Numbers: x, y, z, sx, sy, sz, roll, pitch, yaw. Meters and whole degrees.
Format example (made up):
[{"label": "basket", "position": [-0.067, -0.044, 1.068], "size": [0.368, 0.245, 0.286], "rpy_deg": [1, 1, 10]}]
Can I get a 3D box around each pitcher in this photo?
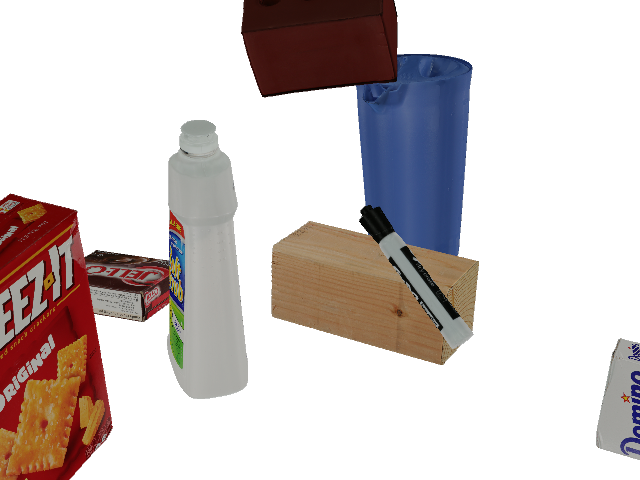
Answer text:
[{"label": "pitcher", "position": [0.115, -0.094, 1.251], "size": [0.149, 0.243, 0.145], "rpy_deg": [-5, 24, -5]}]

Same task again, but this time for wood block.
[{"label": "wood block", "position": [0.057, 0.054, 1.163], "size": [0.206, 0.091, 0.090], "rpy_deg": [14, 27, 26]}]

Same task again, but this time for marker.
[{"label": "marker", "position": [0.066, 0.024, 0.765], "size": [0.020, 0.121, 0.020], "rpy_deg": [-33, -15, -10]}]

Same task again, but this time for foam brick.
[{"label": "foam brick", "position": [0.001, -0.117, 0.580], "size": [0.078, 0.053, 0.051], "rpy_deg": [-6, -35, 12]}]

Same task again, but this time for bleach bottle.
[{"label": "bleach bottle", "position": [-0.101, 0.012, 0.918], "size": [0.068, 0.251, 0.103], "rpy_deg": [-9, 34, -15]}]

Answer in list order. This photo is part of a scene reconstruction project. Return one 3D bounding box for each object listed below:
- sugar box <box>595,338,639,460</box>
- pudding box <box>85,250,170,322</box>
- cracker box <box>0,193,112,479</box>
[{"label": "sugar box", "position": [0.323, 0.150, 0.881], "size": [0.176, 0.093, 0.048], "rpy_deg": [12, 24, 20]}, {"label": "pudding box", "position": [-0.209, 0.046, 1.108], "size": [0.114, 0.039, 0.089], "rpy_deg": [5, 19, 21]}, {"label": "cracker box", "position": [-0.230, 0.100, 0.773], "size": [0.072, 0.214, 0.164], "rpy_deg": [12, 34, 21]}]
